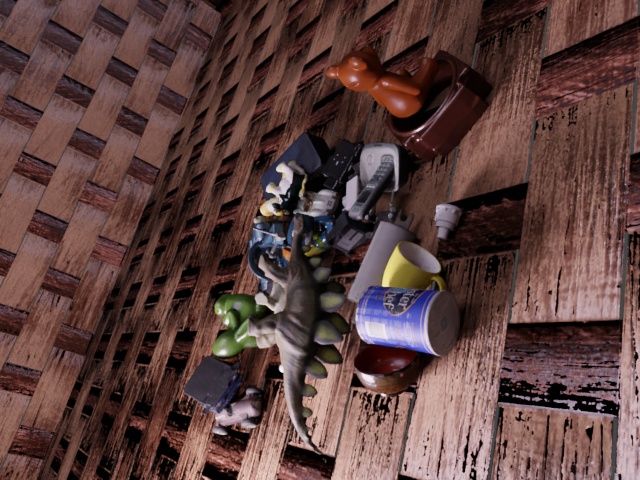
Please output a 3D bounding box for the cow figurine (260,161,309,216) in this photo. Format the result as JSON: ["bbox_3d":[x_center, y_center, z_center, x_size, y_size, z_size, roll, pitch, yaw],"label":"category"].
[{"bbox_3d":[-0.090,-0.118,1.418,0.098,0.068,0.167,41,117,24],"label":"cow figurine"}]

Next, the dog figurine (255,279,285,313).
[{"bbox_3d":[-0.068,0.162,1.269,0.190,0.121,0.172,-19,-83,-86],"label":"dog figurine"}]

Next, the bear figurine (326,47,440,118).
[{"bbox_3d":[0.122,-0.330,1.063,0.120,0.195,0.132,-8,59,59],"label":"bear figurine"}]

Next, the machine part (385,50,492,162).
[{"bbox_3d":[0.239,-0.282,1.125,0.201,0.087,0.201,-50,31,19],"label":"machine part"}]

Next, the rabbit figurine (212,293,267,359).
[{"bbox_3d":[-0.201,0.233,1.374,0.159,0.121,0.170,-5,45,32],"label":"rabbit figurine"}]

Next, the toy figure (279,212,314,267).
[{"bbox_3d":[-0.057,0.014,1.232,0.058,0.064,0.154,21,95,41],"label":"toy figure"}]

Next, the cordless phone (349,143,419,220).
[{"bbox_3d":[0.108,-0.117,1.153,0.184,0.088,0.147,-53,28,-11],"label":"cordless phone"}]

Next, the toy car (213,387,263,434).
[{"bbox_3d":[-0.205,0.413,1.296,0.202,0.053,0.089,-28,47,44],"label":"toy car"}]

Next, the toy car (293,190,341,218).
[{"bbox_3d":[-0.009,-0.089,1.374,0.202,0.056,0.073,6,72,65],"label":"toy car"}]

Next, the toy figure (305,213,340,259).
[{"bbox_3d":[-0.006,-0.005,1.290,0.180,0.082,0.089,-26,46,43],"label":"toy figure"}]

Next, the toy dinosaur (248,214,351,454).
[{"bbox_3d":[-0.042,0.176,1.089,0.199,0.105,0.471,1,78,13],"label":"toy dinosaur"}]

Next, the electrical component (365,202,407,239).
[{"bbox_3d":[0.134,-0.039,1.132,0.102,0.045,0.078,10,74,59],"label":"electrical component"}]

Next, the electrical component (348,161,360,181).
[{"bbox_3d":[0.103,-0.170,1.260,0.094,0.063,0.021,-32,74,14],"label":"electrical component"}]

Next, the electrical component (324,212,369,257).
[{"bbox_3d":[0.074,-0.026,1.191,0.119,0.074,0.048,-44,35,23],"label":"electrical component"}]

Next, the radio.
[{"bbox_3d":[-0.065,-0.182,1.494,0.229,0.073,0.131,-41,57,31],"label":"radio"}]

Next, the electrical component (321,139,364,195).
[{"bbox_3d":[0.064,-0.180,1.344,0.134,0.058,0.115,-61,28,2],"label":"electrical component"}]

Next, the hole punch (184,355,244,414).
[{"bbox_3d":[-0.249,0.361,1.312,0.116,0.092,0.142,16,58,36],"label":"hole punch"}]

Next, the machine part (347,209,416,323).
[{"bbox_3d":[0.119,0.052,1.049,0.079,0.079,0.243,18,82,60],"label":"machine part"}]

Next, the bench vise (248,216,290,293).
[{"bbox_3d":[-0.127,0.014,1.395,0.240,0.129,0.223,123,152,-61],"label":"bench vise"}]
